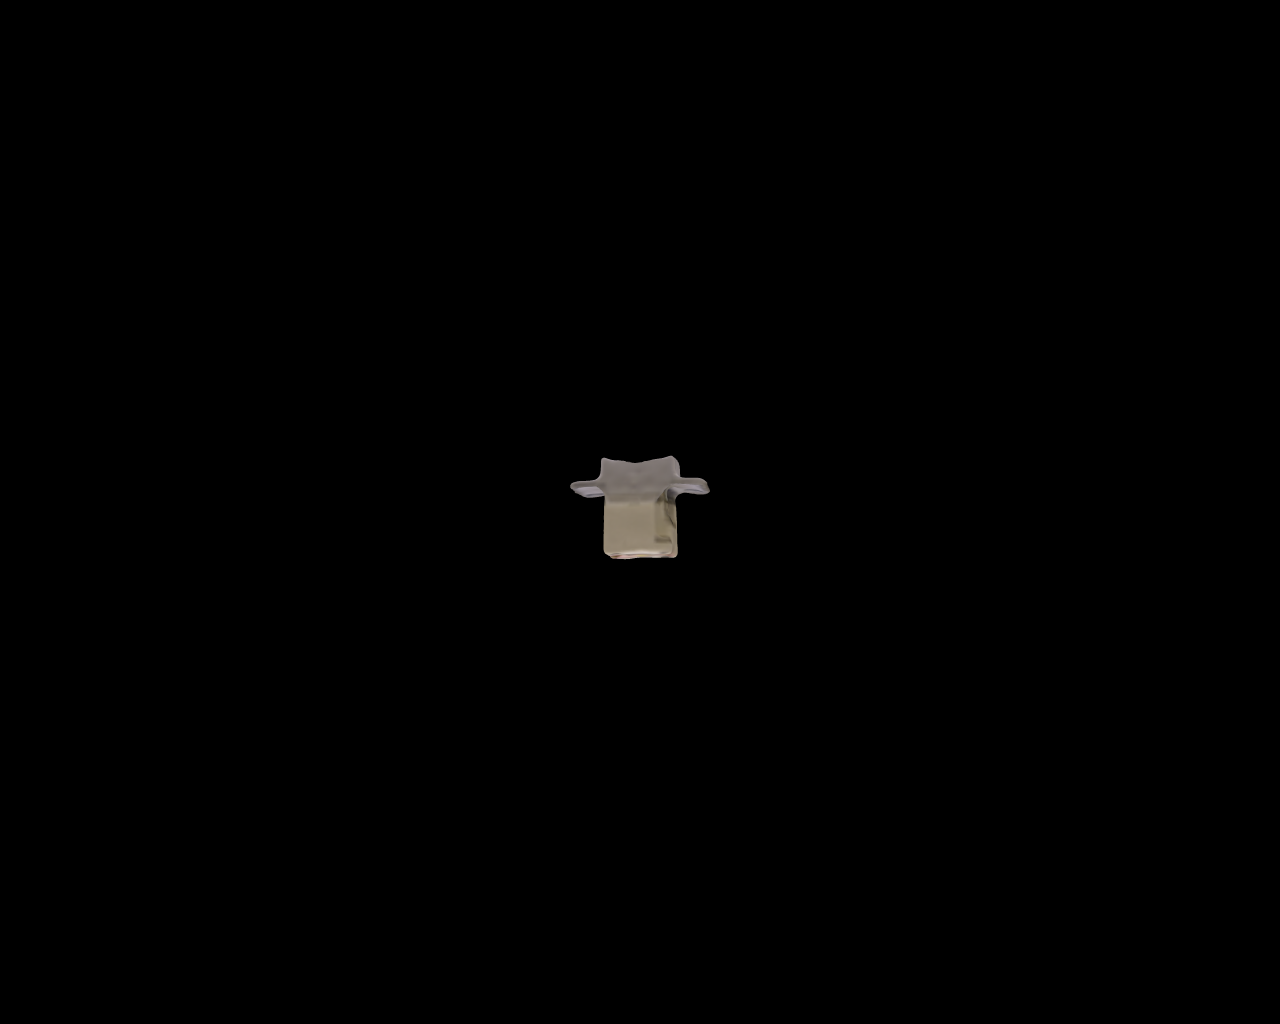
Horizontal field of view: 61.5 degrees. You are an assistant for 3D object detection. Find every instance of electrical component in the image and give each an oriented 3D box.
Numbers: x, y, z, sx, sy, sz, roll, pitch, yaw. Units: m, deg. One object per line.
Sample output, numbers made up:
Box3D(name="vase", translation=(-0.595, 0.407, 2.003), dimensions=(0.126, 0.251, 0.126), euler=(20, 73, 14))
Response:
Box3D(name="electrical component", translation=(0.001, -0.003, 0.650), dimensions=(0.081, 0.063, 0.042), euler=(-1, -7, 9))
